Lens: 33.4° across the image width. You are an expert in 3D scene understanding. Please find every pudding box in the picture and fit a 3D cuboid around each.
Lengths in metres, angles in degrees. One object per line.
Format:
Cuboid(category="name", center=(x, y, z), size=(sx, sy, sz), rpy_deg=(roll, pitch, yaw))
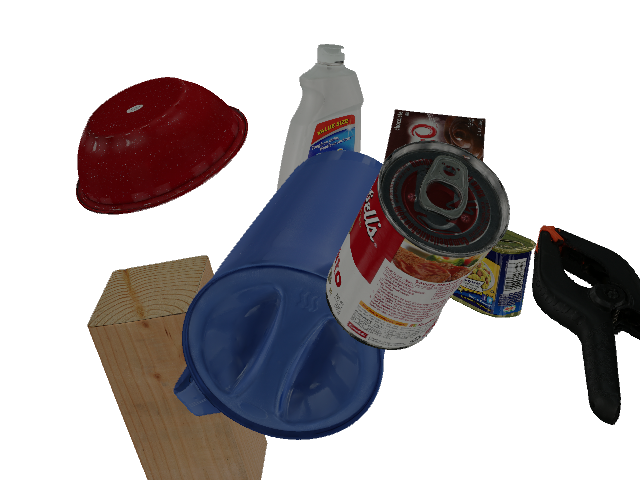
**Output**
Cuboid(category="pudding box", center=(0.106, -0.075, 1.005), size=(0.090, 0.039, 0.113), rpy_deg=(7, 39, 6))

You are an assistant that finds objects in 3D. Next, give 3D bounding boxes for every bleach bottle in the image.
Cuboid(category="bleach bottle", center=(-0.004, -0.100, 1.239), size=(0.102, 0.251, 0.068), rpy_deg=(-3, 20, -21))

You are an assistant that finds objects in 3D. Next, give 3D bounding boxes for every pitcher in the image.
Cuboid(category="pitcher", center=(-0.011, 0.029, 0.787), size=(0.149, 0.145, 0.242), rpy_deg=(9, 27, 9))

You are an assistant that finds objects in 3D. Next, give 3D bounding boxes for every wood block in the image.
Cuboid(category="wood block", center=(-0.117, 0.129, 0.922), size=(0.090, 0.206, 0.090), rpy_deg=(-9, 28, 10))

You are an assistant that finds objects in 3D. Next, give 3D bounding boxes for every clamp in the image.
Cuboid(category="clamp", center=(0.213, 0.051, 0.750), size=(0.120, 0.039, 0.171), rpy_deg=(-3, 45, -19))

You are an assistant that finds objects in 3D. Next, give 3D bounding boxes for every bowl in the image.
Cuboid(category="bowl", center=(-0.146, -0.092, 0.908), size=(0.162, 0.055, 0.162), rpy_deg=(-16, 34, 11))

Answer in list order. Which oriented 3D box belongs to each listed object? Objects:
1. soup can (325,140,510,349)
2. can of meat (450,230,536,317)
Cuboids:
Cuboid(category="soup can", center=(0.047, 0.005, 0.556), size=(0.068, 0.068, 0.102), rpy_deg=(0, -32, -18))
Cuboid(category="can of meat", center=(0.185, 0.031, 1.191), size=(0.057, 0.084, 0.102), rpy_deg=(-8, 24, -36))
